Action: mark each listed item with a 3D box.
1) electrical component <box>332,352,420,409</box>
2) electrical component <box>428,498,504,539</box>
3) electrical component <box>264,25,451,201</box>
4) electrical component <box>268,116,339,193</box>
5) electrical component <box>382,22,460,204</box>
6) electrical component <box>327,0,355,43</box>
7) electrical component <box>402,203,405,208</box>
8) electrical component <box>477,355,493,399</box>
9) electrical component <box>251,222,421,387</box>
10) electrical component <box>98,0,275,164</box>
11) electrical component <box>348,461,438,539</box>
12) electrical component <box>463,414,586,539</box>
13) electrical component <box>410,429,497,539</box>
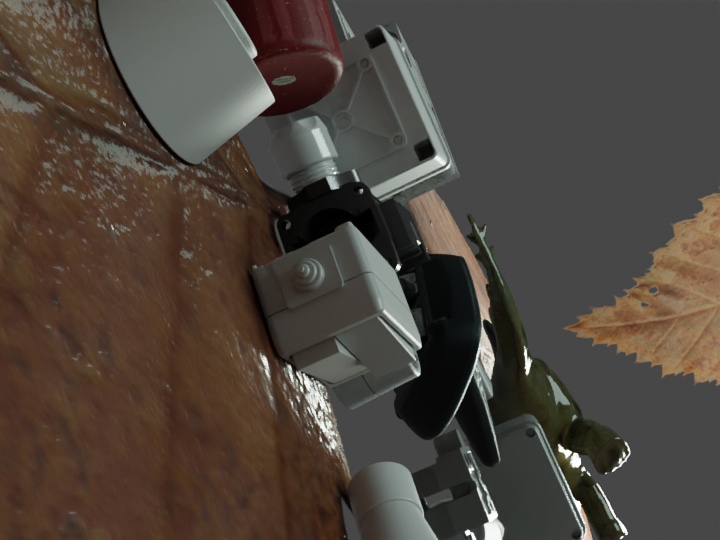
[{"bbox_3d":[0.005,0.050,0.649,0.055,0.047,0.055,62,10,-20],"label":"electrical component"},{"bbox_3d":[0.068,0.174,0.696,0.043,0.043,0.081,70,11,23],"label":"electrical component"},{"bbox_3d":[-0.005,-0.104,0.787,0.108,0.109,0.056,67,13,8],"label":"electrical component"},{"bbox_3d":[-0.035,-0.071,0.739,0.043,0.043,0.062,-17,84,-80],"label":"electrical component"},{"bbox_3d":[0.008,-0.133,0.931,0.060,0.105,0.186,57,13,-40],"label":"electrical component"},{"bbox_3d":[-0.027,-0.203,1.059,0.113,0.057,0.078,52,17,-55],"label":"electrical component"},{"bbox_3d":[0.026,-0.089,1.017,0.138,0.074,0.052,69,10,19],"label":"electrical component"},{"bbox_3d":[0.085,0.095,0.965,0.065,0.047,0.076,64,9,-7],"label":"electrical component"},{"bbox_3d":[-0.012,0.023,0.579,0.061,0.062,0.096,70,11,24],"label":"electrical component"},{"bbox_3d":[-0.090,-0.110,0.552,0.099,0.064,0.099,56,-2,2],"label":"electrical component"},{"bbox_3d":[0.016,0.129,0.539,0.044,0.044,0.065,58,7,-37],"label":"electrical component"},{"bbox_3d":[0.140,0.191,0.936,0.057,0.078,0.113,-10,76,-83],"label":"electrical component"},{"bbox_3d":[0.044,0.134,0.625,0.066,0.055,0.048,68,10,12],"label":"electrical component"}]
